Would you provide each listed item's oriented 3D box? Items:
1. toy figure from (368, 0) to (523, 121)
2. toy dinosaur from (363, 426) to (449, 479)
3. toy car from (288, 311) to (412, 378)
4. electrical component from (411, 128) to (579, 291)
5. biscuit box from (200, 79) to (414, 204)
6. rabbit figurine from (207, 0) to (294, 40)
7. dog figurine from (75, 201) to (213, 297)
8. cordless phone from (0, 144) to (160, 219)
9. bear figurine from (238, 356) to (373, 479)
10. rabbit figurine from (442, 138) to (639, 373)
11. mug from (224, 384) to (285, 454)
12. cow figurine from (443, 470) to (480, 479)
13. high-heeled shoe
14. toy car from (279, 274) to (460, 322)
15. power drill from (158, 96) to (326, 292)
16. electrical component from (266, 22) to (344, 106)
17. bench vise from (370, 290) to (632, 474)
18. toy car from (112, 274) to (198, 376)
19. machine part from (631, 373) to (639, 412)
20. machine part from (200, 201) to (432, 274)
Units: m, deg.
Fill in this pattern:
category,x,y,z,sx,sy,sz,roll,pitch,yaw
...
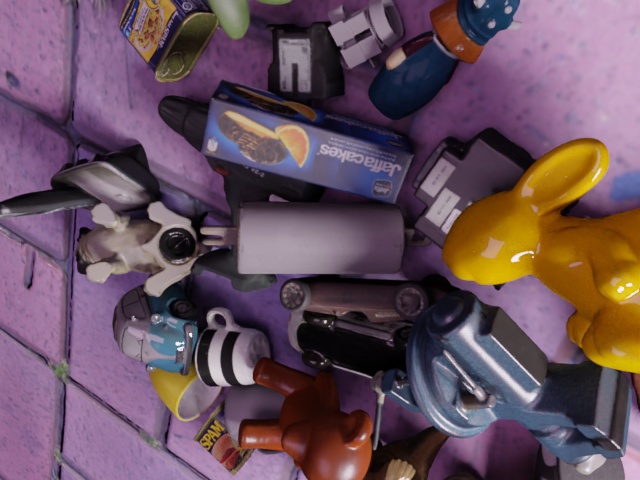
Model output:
category,x,y,z,sx,sy,sz,roll,pitch,yaw
toy figure,0.109,-0.173,0.488,0.154,0.064,0.058,-39,74,36
toy dinosaur,0.025,0.351,0.634,0.471,0.198,0.105,-44,83,2
toy car,0.053,0.126,0.641,0.202,0.056,0.073,12,110,24
electrical component,0.157,-0.038,0.516,0.134,0.058,0.115,41,121,11
biscuit box,-0.011,-0.096,0.536,0.203,0.059,0.062,14,122,-8
rabbit figurine,-0.094,-0.273,0.502,0.121,0.170,0.159,-23,95,35
dog figurine,-0.258,0.012,0.771,0.191,0.172,0.121,-8,68,67
cordless phone,-0.323,-0.065,0.707,0.147,0.184,0.088,-7,100,32
bear figurine,-0.020,0.214,0.601,0.132,0.196,0.120,14,89,-6
rabbit figurine,0.182,0.005,0.404,0.173,0.122,0.162,14,104,23
mug,-0.063,0.243,0.737,0.107,0.081,0.109,-13,97,17
cow figurine,0.181,0.311,0.571,0.085,0.195,0.127,-4,91,-7
high-heeled shoe,0.248,0.270,0.595,0.145,0.086,0.248,165,101,-67
toy car,0.052,0.063,0.593,0.202,0.089,0.053,1,90,29
power drill,-0.108,-0.053,0.658,0.232,0.086,0.207,20,110,20
electrical component,-0.014,-0.168,0.570,0.075,0.048,0.119,7,113,28
bench vise,0.148,0.140,0.509,0.223,0.129,0.241,34,147,-23
toy car,-0.234,0.112,0.747,0.162,0.103,0.109,52,135,44
machine part,0.375,0.128,0.437,0.202,0.087,0.200,-14,101,35
machine part,-0.001,-0.002,0.563,0.243,0.079,0.079,0,113,-7
